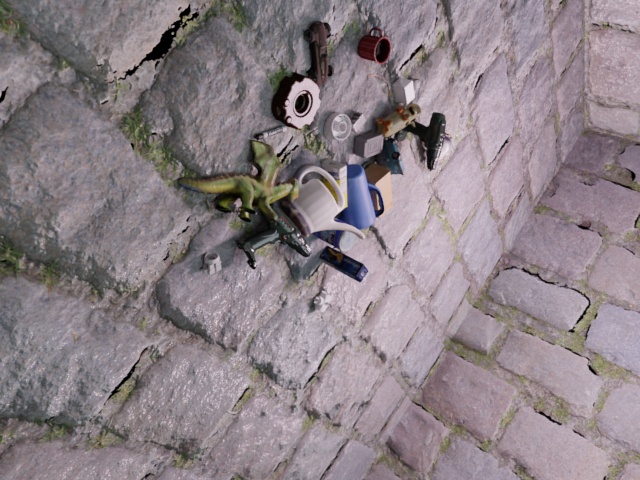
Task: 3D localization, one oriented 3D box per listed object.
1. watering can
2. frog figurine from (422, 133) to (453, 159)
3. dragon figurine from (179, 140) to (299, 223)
[{"bbox_3d":[0.006,-0.091,1.814,0.226,0.104,0.344,-38,105,-16],"label":"watering can"},{"bbox_3d":[0.515,-0.410,2.308,0.137,0.125,0.157,16,111,-20],"label":"frog figurine"},{"bbox_3d":[-0.217,-0.192,1.586,0.406,0.122,0.246,28,70,-38],"label":"dragon figurine"}]
